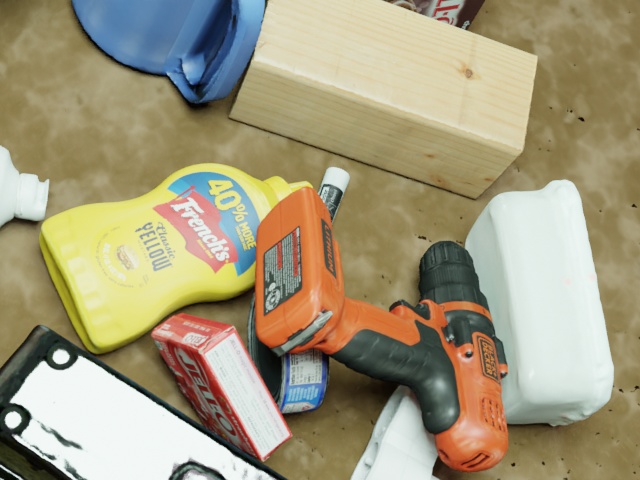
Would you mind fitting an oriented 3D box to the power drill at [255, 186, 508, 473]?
[{"bbox_3d":[0.045,0.041,0.692,0.187,0.057,0.184,30,36,-29],"label":"power drill"}]

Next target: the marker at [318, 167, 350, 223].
[{"bbox_3d":[-0.005,0.001,0.784,0.020,0.020,0.121,24,65,-7],"label":"marker"}]

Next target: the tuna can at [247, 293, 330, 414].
[{"bbox_3d":[-0.022,0.074,0.714,0.033,0.086,0.086,-3,71,-18],"label":"tuna can"}]

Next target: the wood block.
[{"bbox_3d":[0.047,-0.116,0.805,0.206,0.090,0.090,18,65,-9],"label":"wood block"}]

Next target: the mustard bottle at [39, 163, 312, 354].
[{"bbox_3d":[-0.088,0.000,0.739,0.191,0.058,0.096,-23,79,-23],"label":"mustard bottle"}]

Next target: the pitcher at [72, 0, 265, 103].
[{"bbox_3d":[-0.078,-0.212,0.721,0.149,0.243,0.145,32,63,-10],"label":"pitcher"}]

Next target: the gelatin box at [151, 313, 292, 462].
[{"bbox_3d":[-0.064,0.092,0.684,0.030,0.073,0.089,-37,113,-25],"label":"gelatin box"}]

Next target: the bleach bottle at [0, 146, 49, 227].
[{"bbox_3d":[-0.305,-0.034,0.688,0.250,0.068,0.102,7,70,-16],"label":"bleach bottle"}]

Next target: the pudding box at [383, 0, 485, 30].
[{"bbox_3d":[0.083,-0.193,0.831,0.090,0.114,0.039,-7,69,-19],"label":"pudding box"}]
